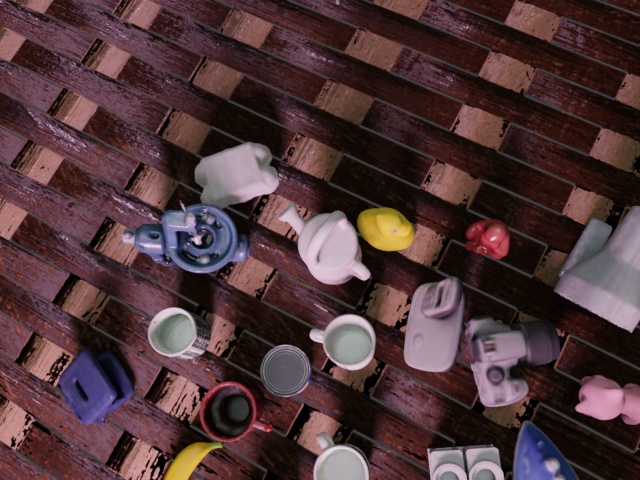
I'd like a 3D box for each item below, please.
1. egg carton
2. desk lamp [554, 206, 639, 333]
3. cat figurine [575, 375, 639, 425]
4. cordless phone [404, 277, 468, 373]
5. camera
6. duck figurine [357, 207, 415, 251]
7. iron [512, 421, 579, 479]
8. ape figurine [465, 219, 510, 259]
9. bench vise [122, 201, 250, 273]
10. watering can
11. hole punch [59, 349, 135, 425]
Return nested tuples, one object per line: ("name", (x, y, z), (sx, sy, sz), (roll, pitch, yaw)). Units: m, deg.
("egg carton", (-0.154, -0.117, 1.059), (0.150, 0.069, 0.107), (-20, 74, 1))
("desk lamp", (0.441, 0.042, 0.876), (0.117, 0.214, 0.203), (30, 81, 13))
("cat figurine", (0.448, 0.243, 0.873), (0.127, 0.118, 0.067), (6, 76, 8))
("cordless phone", (0.185, 0.131, 0.897), (0.094, 0.185, 0.147), (7, 76, 9))
("camera", (0.312, 0.185, 0.912), (0.136, 0.101, 0.143), (-10, 75, 4))
("duck figurine", (0.114, -0.027, 0.997), (0.104, 0.086, 0.077), (21, 79, 11))
("iron", (0.350, 0.398, 0.831), (0.118, 0.141, 0.258), (-14, 74, 3))
("ape figurine", (0.290, -0.006, 0.969), (0.076, 0.092, 0.077), (-34, 74, -3))
("bench vise", (-0.238, 0.002, 0.960), (0.207, 0.220, 0.121), (-15, 74, 2))
("watering can", (0.007, 0.005, 0.945), (0.172, 0.194, 0.101), (15, 78, 10))
("hole punch", (-0.390, 0.253, 0.978), (0.101, 0.091, 0.108), (-38, 75, -4))
